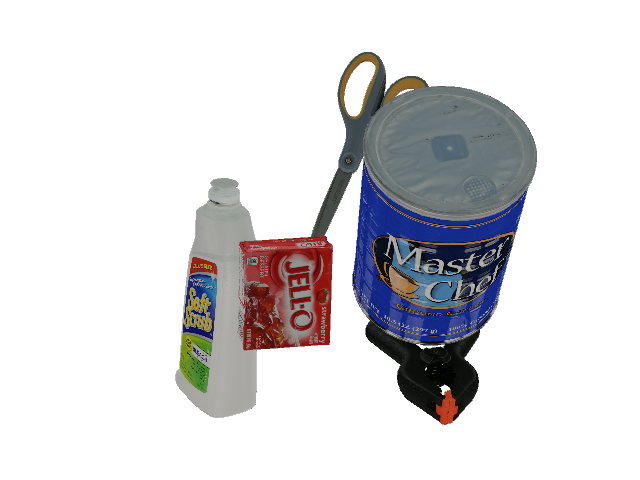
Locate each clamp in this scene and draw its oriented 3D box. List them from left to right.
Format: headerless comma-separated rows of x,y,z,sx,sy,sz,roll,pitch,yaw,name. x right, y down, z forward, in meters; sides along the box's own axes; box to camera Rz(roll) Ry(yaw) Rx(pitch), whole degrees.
0.122,0.123,1.069,0.120,0.039,0.171,-10,29,-9,clamp

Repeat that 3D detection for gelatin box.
-0.029,0.043,0.864,0.073,0.089,0.030,-3,22,-13,gelatin box

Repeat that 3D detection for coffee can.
0.074,-0.013,0.682,0.103,0.103,0.140,0,-37,-2,coffee can

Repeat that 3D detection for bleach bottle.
-0.106,0.054,1.111,0.067,0.251,0.103,-12,28,-31,bleach bottle

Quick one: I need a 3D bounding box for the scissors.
0.047,-0.077,0.986,0.096,0.202,0.016,6,-12,9,scissors
